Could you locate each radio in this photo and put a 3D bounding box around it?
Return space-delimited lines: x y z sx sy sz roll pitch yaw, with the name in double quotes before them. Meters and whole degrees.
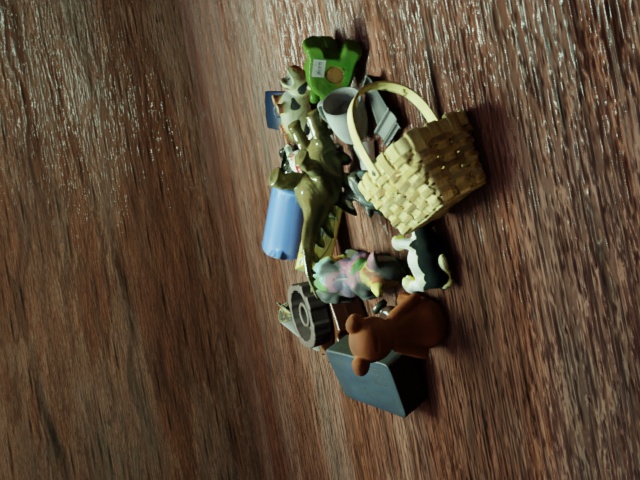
"radio" 0.117 0.283 1.140 0.230 0.073 0.131 -5 111 59

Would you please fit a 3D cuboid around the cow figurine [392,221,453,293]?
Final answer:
"cow figurine" 0.179 0.006 0.936 0.098 0.068 0.167 -15 89 65

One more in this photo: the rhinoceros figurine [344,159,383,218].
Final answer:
"rhinoceros figurine" 0.112 -0.096 1.057 0.190 0.073 0.112 20 145 57

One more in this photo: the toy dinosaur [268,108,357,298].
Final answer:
"toy dinosaur" -0.002 -0.113 1.141 0.105 0.198 0.471 -17 47 42

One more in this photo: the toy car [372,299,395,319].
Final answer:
"toy car" 0.140 0.207 1.166 0.089 0.053 0.202 45 147 25

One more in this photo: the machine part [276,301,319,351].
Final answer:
"machine part" -0.039 0.242 1.515 0.243 0.079 0.079 47 -179 -34

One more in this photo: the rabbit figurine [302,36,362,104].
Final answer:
"rabbit figurine" 0.025 -0.374 1.164 0.170 0.121 0.158 -95 2 -52

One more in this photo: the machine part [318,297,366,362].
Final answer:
"machine part" 0.043 0.197 1.381 0.201 0.087 0.201 113 140 -58

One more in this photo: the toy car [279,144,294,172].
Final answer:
"toy car" -0.098 -0.200 1.627 0.201 0.056 0.074 105 155 -47

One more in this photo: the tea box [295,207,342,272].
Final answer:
"tea box" -0.003 -0.004 1.343 0.098 0.068 0.169 154 131 -70

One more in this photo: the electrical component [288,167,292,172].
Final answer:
"electrical component" -0.050 -0.173 1.489 0.021 0.063 0.094 100 151 -44

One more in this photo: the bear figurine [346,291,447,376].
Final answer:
"bear figurine" 0.126 0.167 0.973 0.132 0.196 0.120 167 90 -72

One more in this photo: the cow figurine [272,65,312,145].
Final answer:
"cow figurine" -0.053 -0.350 1.364 0.194 0.127 0.086 80 167 -46

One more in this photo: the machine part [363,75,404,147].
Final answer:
"machine part" 0.118 -0.250 1.029 0.084 0.039 0.139 111 142 -64

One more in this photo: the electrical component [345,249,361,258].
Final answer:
"electrical component" 0.085 0.064 1.268 0.102 0.045 0.078 3 74 67

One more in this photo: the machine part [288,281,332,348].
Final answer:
"machine part" -0.026 0.186 1.358 0.179 0.056 0.179 169 90 -70

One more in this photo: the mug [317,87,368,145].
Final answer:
"mug" 0.049 -0.248 1.110 0.110 0.081 0.107 11 151 31

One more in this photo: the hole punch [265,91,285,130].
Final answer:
"hole punch" -0.095 -0.361 1.496 0.116 0.092 0.142 -146 53 -59

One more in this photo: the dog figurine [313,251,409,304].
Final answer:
"dog figurine" 0.077 0.075 1.107 0.219 0.192 0.108 118 147 -83
